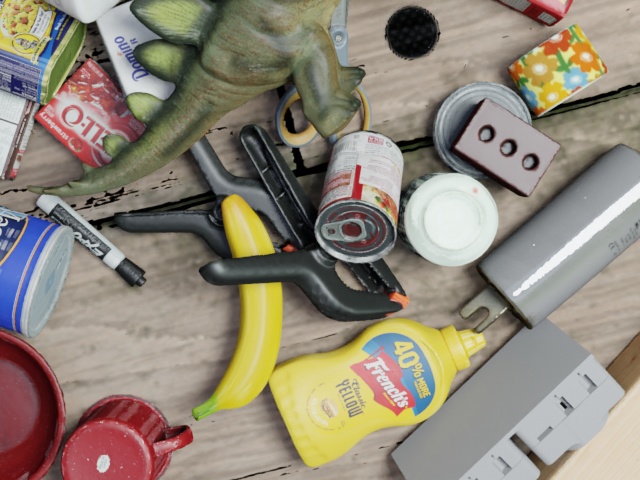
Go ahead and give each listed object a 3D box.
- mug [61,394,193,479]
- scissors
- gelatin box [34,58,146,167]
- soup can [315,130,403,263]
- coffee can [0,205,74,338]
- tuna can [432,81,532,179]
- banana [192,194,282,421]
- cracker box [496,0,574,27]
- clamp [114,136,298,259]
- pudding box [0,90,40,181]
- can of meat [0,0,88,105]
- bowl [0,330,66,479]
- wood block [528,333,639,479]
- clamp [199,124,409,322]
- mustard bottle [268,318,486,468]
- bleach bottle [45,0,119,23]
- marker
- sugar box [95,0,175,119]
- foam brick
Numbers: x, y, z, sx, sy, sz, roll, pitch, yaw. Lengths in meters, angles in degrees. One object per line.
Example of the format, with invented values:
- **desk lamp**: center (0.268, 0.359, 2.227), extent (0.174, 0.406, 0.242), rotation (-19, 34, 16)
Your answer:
- **mug**: center (-0.170, 0.188, 0.946), extent (0.117, 0.081, 0.093), rotation (-11, 93, 1)
- **scissors**: center (-0.003, -0.164, 0.922), extent (0.096, 0.016, 0.202), rotation (-15, 115, -8)
- **gelatin box**: center (-0.197, -0.106, 0.958), extent (0.089, 0.030, 0.073), rotation (44, 92, -1)
- **soup can**: center (0.035, -0.039, 0.914), extent (0.068, 0.102, 0.068), rotation (5, 132, 5)
- **coffee can**: center (-0.299, 0.016, 0.928), extent (0.140, 0.103, 0.103), rotation (18, 93, 0)
- **tuna can**: center (0.144, -0.097, 0.953), extent (0.086, 0.034, 0.086), rotation (0, 93, 0)
- **banana**: center (-0.063, 0.062, 0.926), extent (0.069, 0.037, 0.198), rotation (8, 88, -36)
- **cracker box**: center (0.149, -0.306, 0.925), extent (0.213, 0.072, 0.164), rotation (27, 92, 0)
- **clamp**: center (-0.096, -0.022, 0.958), extent (0.171, 0.039, 0.120), rotation (38, 104, -3)
- **pudding box**: center (-0.316, -0.113, 0.955), extent (0.113, 0.039, 0.090), rotation (20, 94, 1)
- **can of meat**: center (-0.258, -0.173, 0.925), extent (0.084, 0.057, 0.102), rotation (20, 52, -3)
- **bowl**: center (-0.303, 0.153, 0.959), extent (0.162, 0.055, 0.162), rotation (0, 93, 1)
- **wood block**: center (0.277, 0.169, 0.937), extent (0.091, 0.090, 0.206), rotation (41, 92, -2)
- **clamp**: center (-0.006, 0.001, 0.927), extent (0.209, 0.036, 0.164), rotation (28, 52, -30)
- **mustard bottle**: center (0.057, 0.124, 0.953), extent (0.191, 0.058, 0.096), rotation (-23, 92, 1)
- **bleach bottle**: center (-0.278, -0.277, 0.898), extent (0.251, 0.102, 0.068), rotation (30, 59, 19)
- **marker**: center (-0.206, 0.000, 0.968), extent (0.121, 0.020, 0.020), rotation (41, 92, -1)
- **sugar box**: center (-0.098, -0.180, 0.933), extent (0.176, 0.048, 0.093), rotation (-21, 91, -7)
- **foam brick**: center (0.157, -0.078, 0.910), extent (0.078, 0.051, 0.053), rotation (32, 93, -1)
